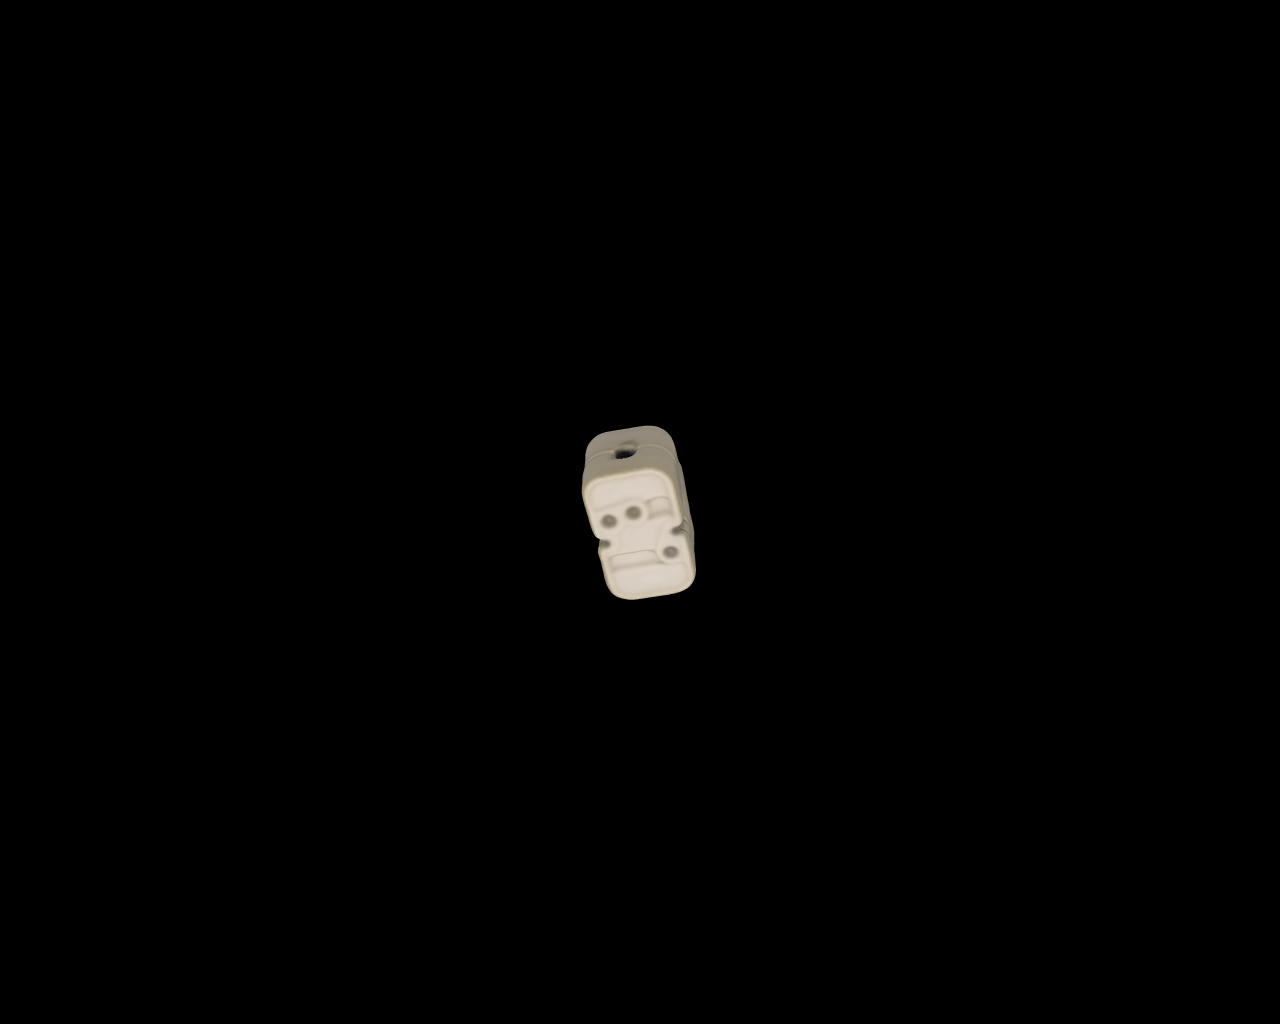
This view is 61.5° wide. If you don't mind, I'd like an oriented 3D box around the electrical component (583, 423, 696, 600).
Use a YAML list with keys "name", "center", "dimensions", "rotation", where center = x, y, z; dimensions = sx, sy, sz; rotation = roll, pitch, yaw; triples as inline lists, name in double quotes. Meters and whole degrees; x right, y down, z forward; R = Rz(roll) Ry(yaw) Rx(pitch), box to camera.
- name: "electrical component"
  center: [0.001, -0.003, 0.650]
  dimensions: [0.054, 0.095, 0.059]
  rotation: [-9, 36, 7]
